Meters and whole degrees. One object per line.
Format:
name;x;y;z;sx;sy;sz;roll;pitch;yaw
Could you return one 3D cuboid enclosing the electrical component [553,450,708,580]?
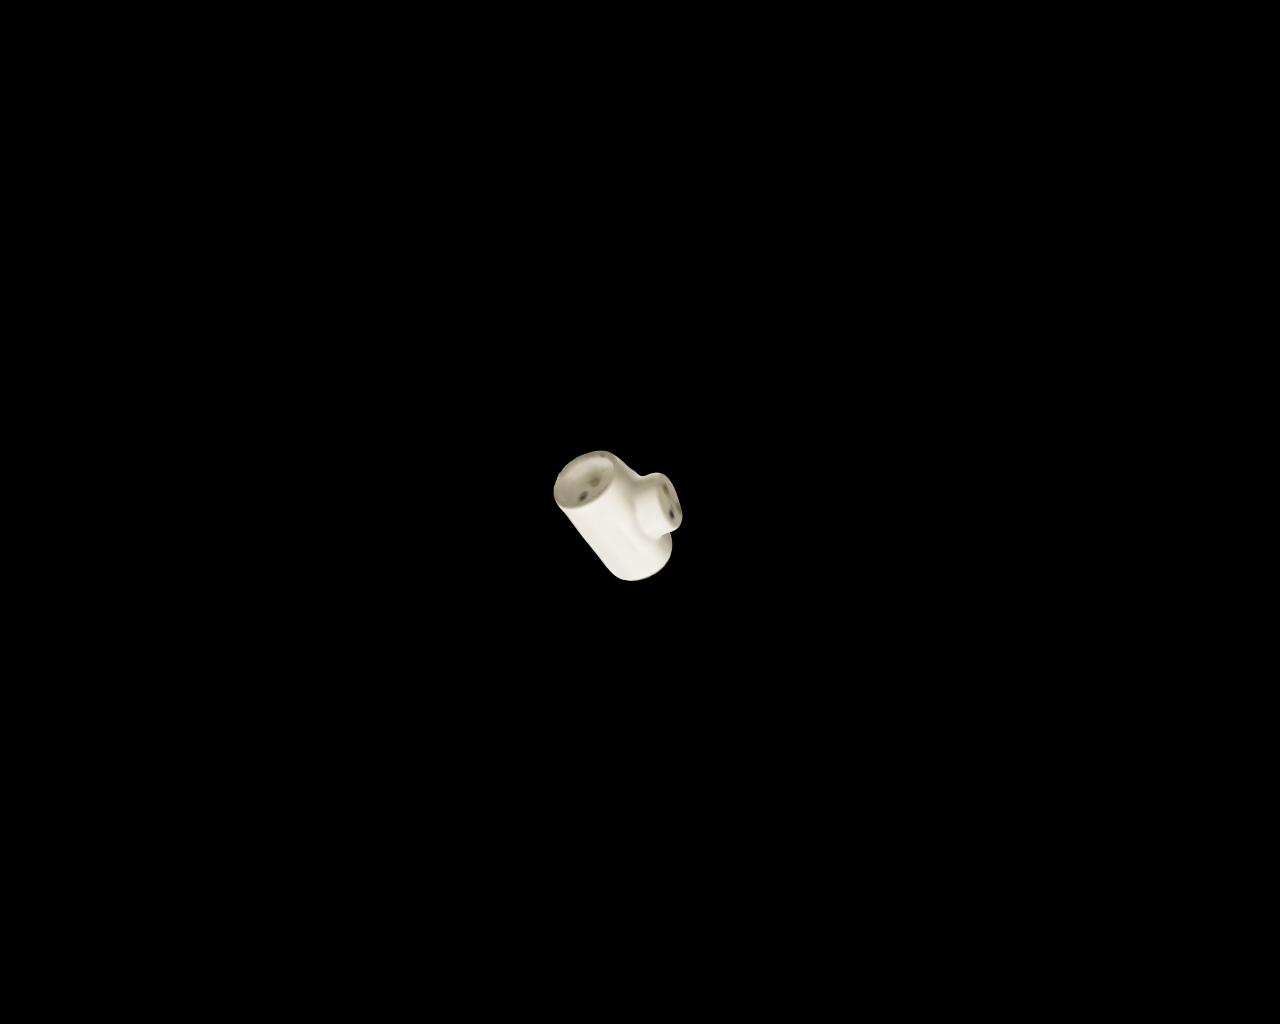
electrical component;0.001;-0.003;0.650;0.079;0.043;0.077;-19;-46;19
